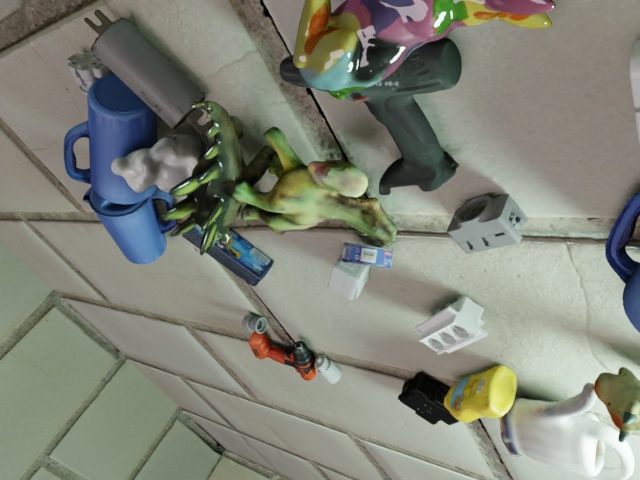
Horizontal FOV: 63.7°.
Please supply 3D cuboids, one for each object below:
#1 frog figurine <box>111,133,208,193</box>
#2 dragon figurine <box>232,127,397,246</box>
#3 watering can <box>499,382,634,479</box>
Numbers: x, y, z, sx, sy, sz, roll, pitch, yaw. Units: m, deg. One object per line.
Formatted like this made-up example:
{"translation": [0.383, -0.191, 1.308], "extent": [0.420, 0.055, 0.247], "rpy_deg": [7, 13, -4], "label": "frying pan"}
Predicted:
{"translation": [-0.282, -0.134, 0.920], "extent": [0.159, 0.124, 0.135], "rpy_deg": [7, -17, -10], "label": "frog figurine"}
{"translation": [0.002, -0.041, 0.818], "extent": [0.244, 0.123, 0.404], "rpy_deg": [27, -14, 12], "label": "dragon figurine"}
{"translation": [0.434, 0.338, 0.938], "extent": [0.224, 0.106, 0.341], "rpy_deg": [0, -45, 42], "label": "watering can"}
